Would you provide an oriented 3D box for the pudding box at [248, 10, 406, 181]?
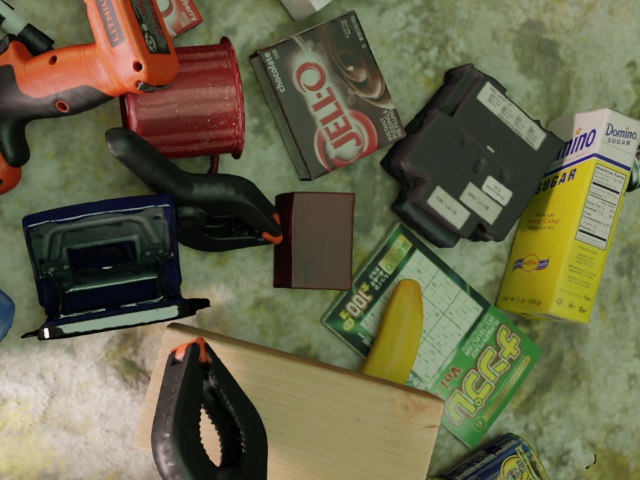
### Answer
[{"bbox_3d":[0.006,-0.115,0.857,0.090,0.039,0.113,-26,98,-17],"label":"pudding box"}]

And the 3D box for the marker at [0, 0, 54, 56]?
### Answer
[{"bbox_3d":[-0.244,-0.175,0.782,0.121,0.020,0.020,41,78,-15],"label":"marker"}]

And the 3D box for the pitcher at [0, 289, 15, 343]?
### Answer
[{"bbox_3d":[-0.329,0.018,0.692,0.242,0.145,0.149,42,81,-17],"label":"pitcher"}]

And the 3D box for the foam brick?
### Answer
[{"bbox_3d":[-0.006,0.001,0.847,0.053,0.051,0.078,3,89,-18],"label":"foam brick"}]

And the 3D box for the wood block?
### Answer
[{"bbox_3d":[-0.024,0.131,0.791,0.206,0.090,0.091,15,87,-2],"label":"wood block"}]

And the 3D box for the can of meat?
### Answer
[{"bbox_3d":[0.151,0.225,0.899,0.083,0.058,0.102,-28,99,-20],"label":"can of meat"}]

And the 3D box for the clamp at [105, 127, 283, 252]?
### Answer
[{"bbox_3d":[-0.101,-0.032,0.789,0.171,0.120,0.039,5,60,-23],"label":"clamp"}]

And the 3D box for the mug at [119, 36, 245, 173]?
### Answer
[{"bbox_3d":[-0.105,-0.091,0.799,0.081,0.093,0.117,-7,120,-14],"label":"mug"}]

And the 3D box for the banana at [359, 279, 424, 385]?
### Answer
[{"bbox_3d":[0.027,0.121,0.856,0.197,0.037,0.069,-46,110,-5],"label":"banana"}]

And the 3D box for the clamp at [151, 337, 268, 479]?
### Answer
[{"bbox_3d":[-0.056,0.169,0.701,0.164,0.036,0.210,13,59,-50],"label":"clamp"}]

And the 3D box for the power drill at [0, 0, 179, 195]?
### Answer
[{"bbox_3d":[-0.203,-0.139,0.732,0.188,0.057,0.184,-20,95,21],"label":"power drill"}]

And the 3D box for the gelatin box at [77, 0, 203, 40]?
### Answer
[{"bbox_3d":[-0.143,-0.187,0.811,0.073,0.030,0.089,-33,101,-17],"label":"gelatin box"}]

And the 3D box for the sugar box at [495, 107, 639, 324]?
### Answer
[{"bbox_3d":[0.208,-0.019,0.899,0.048,0.093,0.176,17,84,-19],"label":"sugar box"}]
